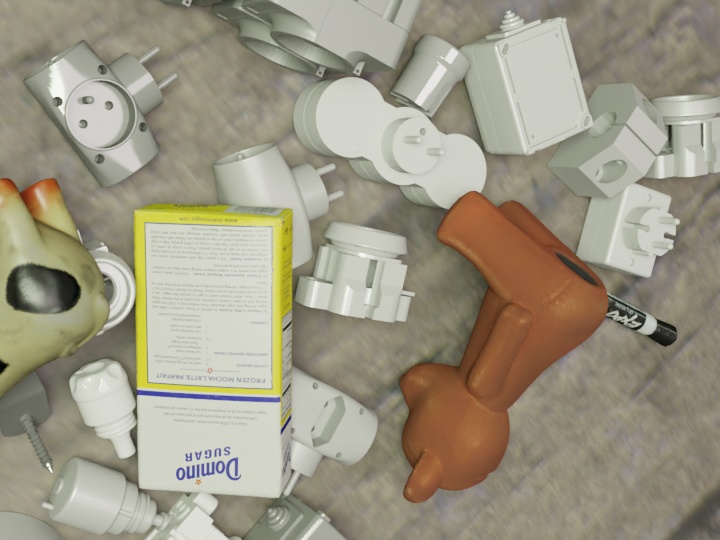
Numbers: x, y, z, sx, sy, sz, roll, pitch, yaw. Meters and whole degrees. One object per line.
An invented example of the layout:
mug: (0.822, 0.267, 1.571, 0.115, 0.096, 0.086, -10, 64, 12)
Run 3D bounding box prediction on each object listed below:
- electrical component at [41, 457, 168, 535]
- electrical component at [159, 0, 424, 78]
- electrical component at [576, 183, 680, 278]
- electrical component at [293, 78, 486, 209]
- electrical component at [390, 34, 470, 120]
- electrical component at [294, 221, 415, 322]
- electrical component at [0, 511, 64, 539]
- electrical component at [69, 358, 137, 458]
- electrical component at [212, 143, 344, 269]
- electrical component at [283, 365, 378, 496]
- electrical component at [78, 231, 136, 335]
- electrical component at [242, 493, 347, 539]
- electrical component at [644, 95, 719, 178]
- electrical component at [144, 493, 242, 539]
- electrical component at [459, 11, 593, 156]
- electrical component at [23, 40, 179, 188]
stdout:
electrical component: (-0.157, 0.146, 0.671, 0.078, 0.040, 0.040, 27, 84, -27)
electrical component: (-0.068, -0.177, 0.637, 0.186, 0.105, 0.060, 24, 87, -28)
electrical component: (0.212, -0.030, 0.816, 0.047, 0.077, 0.065, 15, 90, -28)
electrical component: (0.029, -0.083, 0.717, 0.138, 0.074, 0.052, 24, 85, -27)
electrical component: (0.047, -0.132, 0.741, 0.040, 0.040, 0.046, 35, 86, -26)
electrical component: (0.000, 0.000, 0.723, 0.078, 0.058, 0.057, 10, 95, -28)
electrical component: (-0.215, 0.205, 0.637, 0.108, 0.060, 0.108, -4, 99, -27)
electrical component: (-0.155, 0.088, 0.668, 0.035, 0.035, 0.061, -25, 110, -22)
electrical component: (-0.047, -0.045, 0.700, 0.079, 0.043, 0.077, -24, 107, -22)
electrical component: (-0.039, 0.113, 0.725, 0.077, 0.043, 0.079, 32, 82, -27)
electrical component: (-0.162, 0.010, 0.642, 0.048, 0.055, 0.066, -20, 105, -23)
electrical component: (-0.037, 0.198, 0.727, 0.061, 0.062, 0.096, -48, 114, -14)
electrical component: (0.254, -0.106, 0.839, 0.078, 0.058, 0.057, -11, 104, -25)
electrical component: (-0.105, 0.184, 0.700, 0.055, 0.048, 0.066, 45, 75, -17)
electrical component: (0.112, -0.135, 0.760, 0.062, 0.061, 0.096, -25, 107, -22)
electrical component: (-0.145, -0.103, 0.642, 0.079, 0.044, 0.077, -40, 112, -17)
